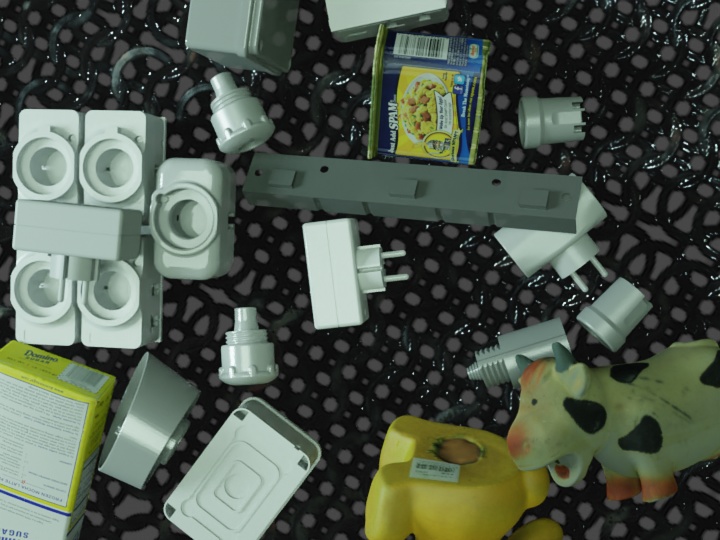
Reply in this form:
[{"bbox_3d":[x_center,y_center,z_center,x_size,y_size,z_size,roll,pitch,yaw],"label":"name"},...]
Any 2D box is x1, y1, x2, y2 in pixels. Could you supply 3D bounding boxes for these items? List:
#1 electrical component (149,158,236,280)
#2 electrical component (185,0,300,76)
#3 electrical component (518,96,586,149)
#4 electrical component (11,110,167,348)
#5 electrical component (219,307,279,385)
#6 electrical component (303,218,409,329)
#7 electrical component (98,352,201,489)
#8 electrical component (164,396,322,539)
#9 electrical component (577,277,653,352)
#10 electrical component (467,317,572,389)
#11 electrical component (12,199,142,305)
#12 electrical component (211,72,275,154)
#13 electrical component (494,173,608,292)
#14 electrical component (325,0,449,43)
[{"bbox_3d":[-0.133,-0.041,0.859,0.054,0.059,0.095,3,93,7],"label":"electrical component"},{"bbox_3d":[-0.086,-0.211,0.821,0.056,0.109,0.108,9,94,9],"label":"electrical component"},{"bbox_3d":[0.148,-0.115,0.831,0.046,0.040,0.040,-4,92,2],"label":"electrical component"},{"bbox_3d":[-0.219,-0.034,0.870,0.105,0.060,0.186,2,93,7],"label":"electrical component"},{"bbox_3d":[-0.091,0.061,0.867,0.048,0.048,0.062,-4,85,7],"label":"electrical component"},{"bbox_3d":[0.000,0.000,0.850,0.076,0.047,0.083,-7,92,7],"label":"electrical component"},{"bbox_3d":[-0.172,0.121,0.855,0.064,0.099,0.099,31,96,-1],"label":"electrical component"},{"bbox_3d":[-0.093,0.167,0.865,0.078,0.057,0.113,37,97,4],"label":"electrical component"},{"bbox_3d":[0.198,0.034,0.831,0.040,0.040,0.046,43,91,3],"label":"electrical component"},{"bbox_3d":[0.123,0.069,0.840,0.081,0.043,0.043,-18,90,8],"label":"electrical component"},{"bbox_3d":[-0.215,-0.012,0.814,0.083,0.047,0.075,6,93,7],"label":"electrical component"},{"bbox_3d":[-0.099,-0.127,0.859,0.048,0.048,0.062,-25,83,8],"label":"electrical component"},{"bbox_3d":[0.158,-0.020,0.830,0.077,0.044,0.079,-39,88,7],"label":"electrical component"},{"bbox_3d":[0.011,-0.261,0.829,0.089,0.062,0.150,-10,91,8],"label":"electrical component"}]
